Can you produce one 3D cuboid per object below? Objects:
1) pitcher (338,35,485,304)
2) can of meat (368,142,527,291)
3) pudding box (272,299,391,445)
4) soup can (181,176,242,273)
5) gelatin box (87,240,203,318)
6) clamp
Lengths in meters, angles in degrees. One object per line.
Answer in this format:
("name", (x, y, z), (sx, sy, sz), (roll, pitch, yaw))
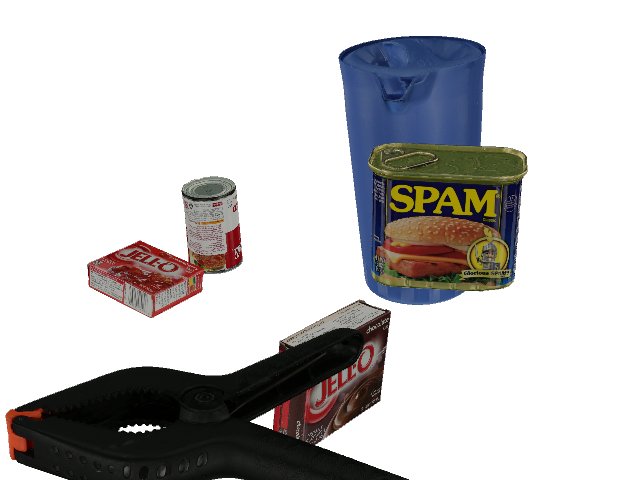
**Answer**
("pitcher", (0.094, -0.071, 1.022), (0.149, 0.243, 0.145), (-17, 27, -26))
("can of meat", (0.083, -0.015, 0.708), (0.102, 0.084, 0.057), (3, 24, 8))
("pudding box", (0.010, 0.109, 0.880), (0.039, 0.090, 0.113), (21, 28, 30))
("soup can", (-0.133, -0.019, 1.309), (0.068, 0.102, 0.068), (-2, 27, 1))
("gelatin box", (-0.171, 0.036, 1.042), (0.089, 0.030, 0.073), (23, 31, 30))
("clamp", (-0.057, 0.093, 0.573), (0.210, 0.036, 0.164), (1, 24, -3))
